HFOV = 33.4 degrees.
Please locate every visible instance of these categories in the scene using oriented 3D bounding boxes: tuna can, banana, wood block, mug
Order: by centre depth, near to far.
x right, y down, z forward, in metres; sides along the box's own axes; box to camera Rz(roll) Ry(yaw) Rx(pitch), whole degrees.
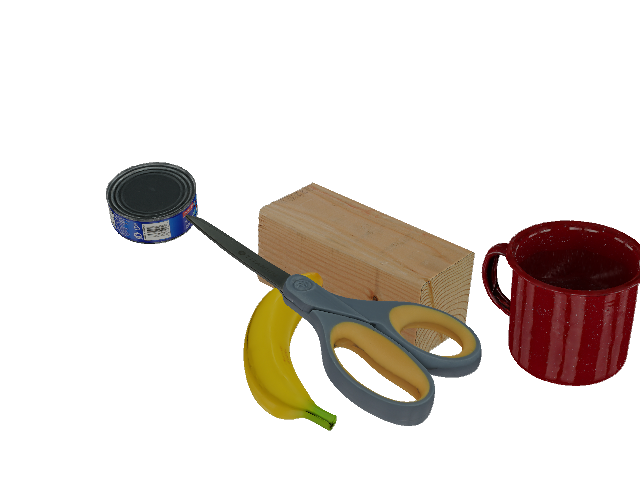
[{"bbox_3d":[0.161,0.040,0.730,0.117,0.081,0.093,21,38,34],"label":"mug"},{"bbox_3d":[-0.029,0.084,0.867,0.069,0.037,0.198,16,32,-14],"label":"banana"},{"bbox_3d":[-0.161,-0.036,1.024,0.086,0.034,0.086,0,43,0],"label":"tuna can"},{"bbox_3d":[0.041,0.027,1.079,0.206,0.091,0.090,26,37,33],"label":"wood block"}]

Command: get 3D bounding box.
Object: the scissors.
[{"bbox_3d":[0.010,0.030,0.592,0.096,0.016,0.202,-11,38,-29],"label":"scissors"}]
